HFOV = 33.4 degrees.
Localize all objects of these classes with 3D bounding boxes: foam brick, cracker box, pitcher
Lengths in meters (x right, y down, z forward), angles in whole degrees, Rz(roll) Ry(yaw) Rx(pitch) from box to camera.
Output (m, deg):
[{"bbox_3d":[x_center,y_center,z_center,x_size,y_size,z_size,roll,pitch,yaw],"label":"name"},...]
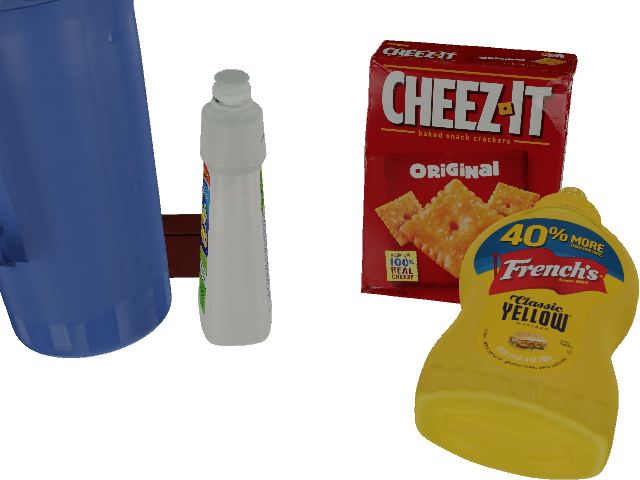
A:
[{"bbox_3d":[-0.138,0.005,1.129,0.078,0.051,0.053,-1,25,-11],"label":"foam brick"},{"bbox_3d":[0.121,-0.052,0.903,0.164,0.214,0.072,7,24,12],"label":"cracker box"},{"bbox_3d":[-0.171,-0.046,0.663,0.149,0.243,0.145,-11,28,-8],"label":"pitcher"}]

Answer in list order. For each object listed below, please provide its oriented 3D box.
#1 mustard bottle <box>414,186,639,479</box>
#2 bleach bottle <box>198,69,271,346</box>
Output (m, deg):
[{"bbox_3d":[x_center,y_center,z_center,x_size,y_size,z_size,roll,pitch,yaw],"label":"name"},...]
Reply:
[{"bbox_3d":[0.120,0.035,0.575,0.096,0.058,0.191,10,43,17],"label":"mustard bottle"},{"bbox_3d":[-0.076,-0.032,0.927,0.068,0.251,0.102,-3,35,-7],"label":"bleach bottle"}]
